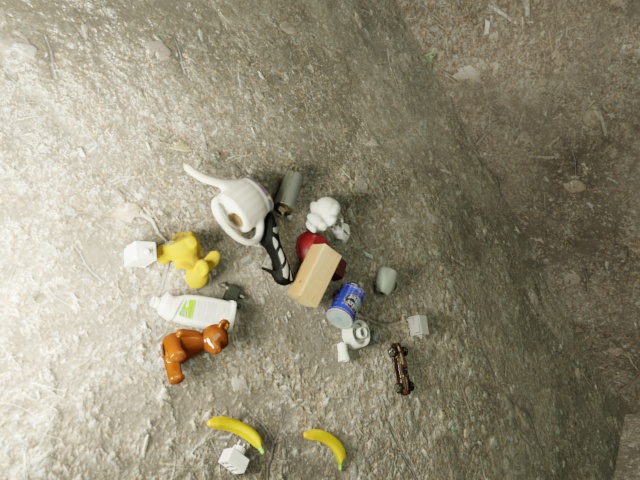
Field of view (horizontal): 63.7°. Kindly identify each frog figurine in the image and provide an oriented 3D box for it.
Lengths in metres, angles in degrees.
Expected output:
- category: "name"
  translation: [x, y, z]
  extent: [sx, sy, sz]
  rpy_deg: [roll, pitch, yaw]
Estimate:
- category: "frog figurine"
  translation: [0.006, -0.100, 1.978]
  extent: [0.161, 0.120, 0.139]
  rpy_deg: [-18, 51, -38]

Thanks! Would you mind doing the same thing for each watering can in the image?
- category: "watering can"
  translation: [-0.287, -0.147, 1.720]
  extent: [0.345, 0.103, 0.229]
  rpy_deg: [55, 43, -11]
